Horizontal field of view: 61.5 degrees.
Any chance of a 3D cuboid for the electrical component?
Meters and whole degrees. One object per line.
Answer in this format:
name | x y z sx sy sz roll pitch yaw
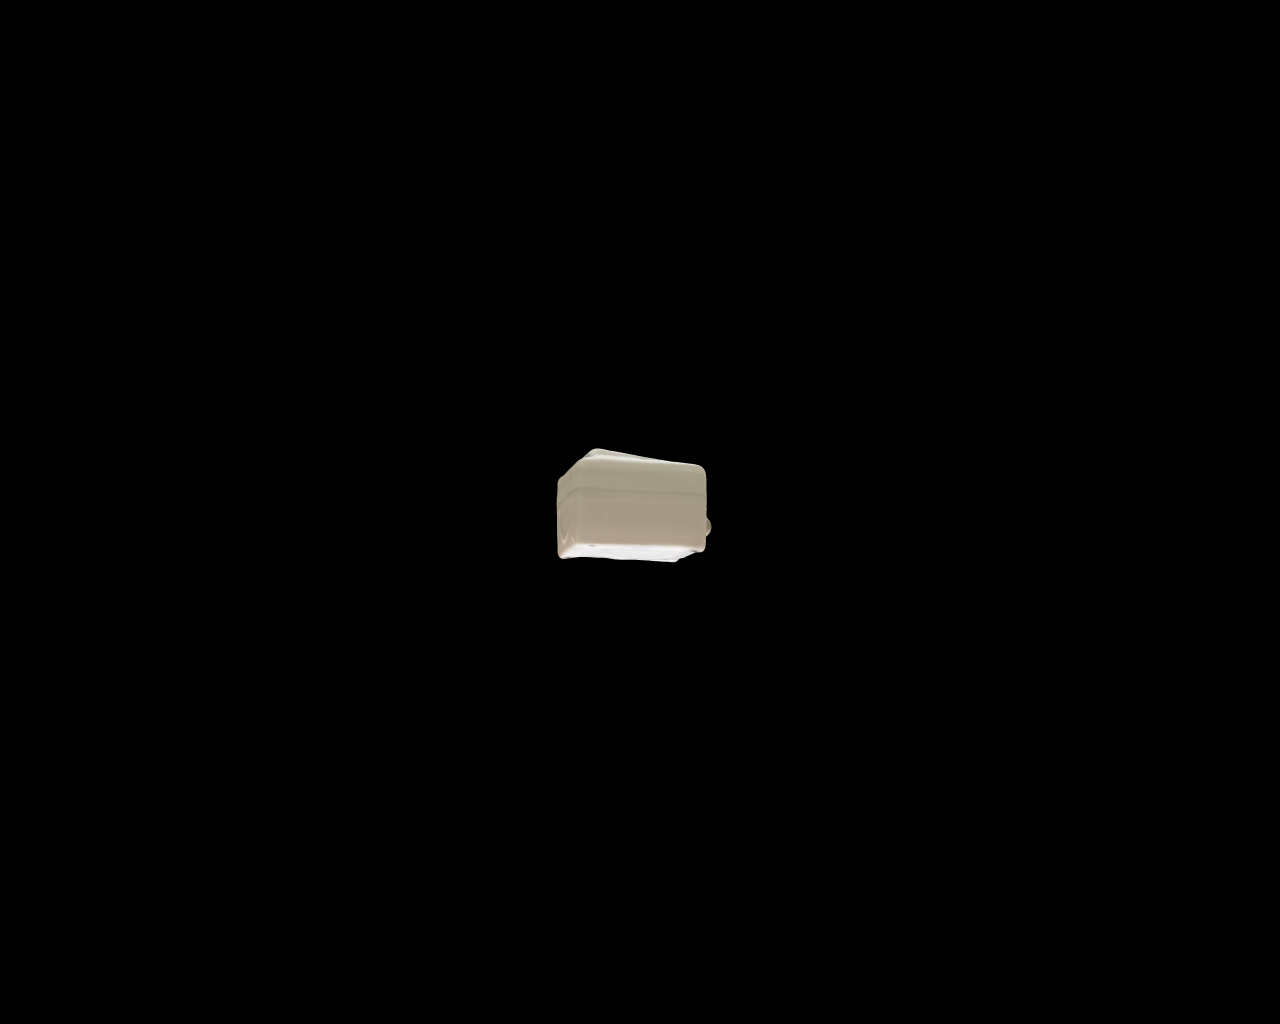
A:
electrical component | 0.001 -0.003 0.650 0.096 0.061 0.061 3 -11 -16
